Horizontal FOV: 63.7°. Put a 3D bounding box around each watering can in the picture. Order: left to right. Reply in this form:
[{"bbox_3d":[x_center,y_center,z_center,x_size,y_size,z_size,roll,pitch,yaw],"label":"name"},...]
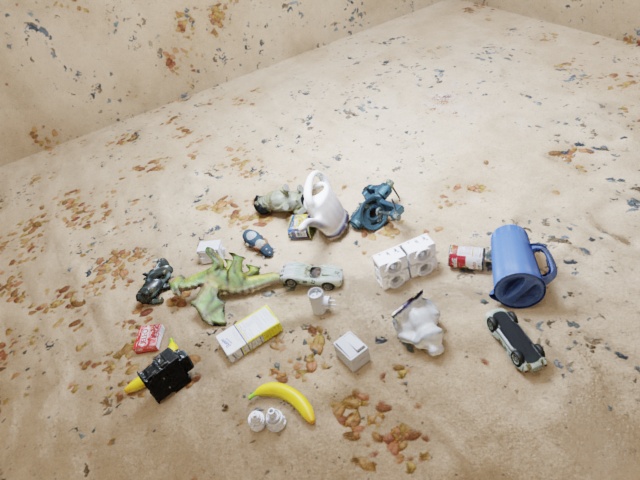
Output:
[{"bbox_3d":[0.005,-0.088,1.746,0.103,0.220,0.356,-20,35,26],"label":"watering can"}]

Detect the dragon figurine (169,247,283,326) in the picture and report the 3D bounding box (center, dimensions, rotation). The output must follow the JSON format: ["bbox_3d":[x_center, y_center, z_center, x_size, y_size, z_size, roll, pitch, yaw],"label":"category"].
[{"bbox_3d":[-0.293,0.164,1.642,0.411,0.119,0.247,15,63,13],"label":"dragon figurine"}]

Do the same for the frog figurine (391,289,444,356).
[{"bbox_3d":[0.275,0.234,1.383,0.139,0.120,0.161,-30,76,-32],"label":"frog figurine"}]
